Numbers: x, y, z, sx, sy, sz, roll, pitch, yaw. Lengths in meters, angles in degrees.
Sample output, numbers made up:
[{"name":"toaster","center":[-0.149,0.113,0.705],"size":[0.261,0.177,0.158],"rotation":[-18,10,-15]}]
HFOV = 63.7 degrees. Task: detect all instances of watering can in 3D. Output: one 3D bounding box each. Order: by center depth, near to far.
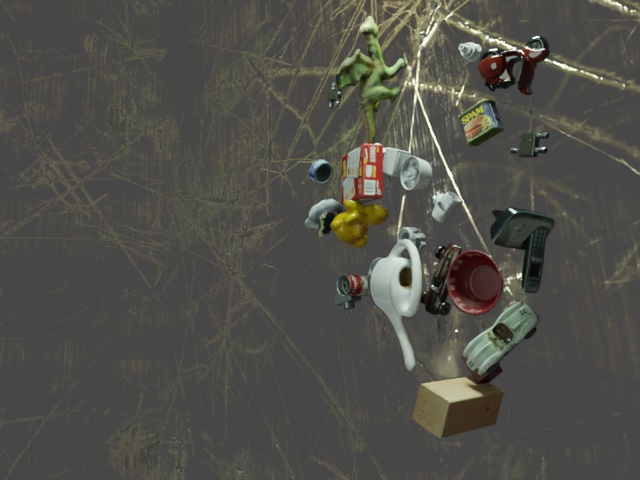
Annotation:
[{"name":"watering can","center":[0.215,0.172,1.448],"size":[0.224,0.104,0.349],"rotation":[173,102,-70]}]

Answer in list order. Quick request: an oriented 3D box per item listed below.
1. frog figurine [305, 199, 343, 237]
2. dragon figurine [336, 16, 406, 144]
[{"name":"frog figurine","center":[0.005,-0.091,1.800],"size":[0.138,0.121,0.162],"rotation":[-44,33,-3]},{"name":"dragon figurine","center":[0.132,-0.481,1.602],"size":[0.123,0.242,0.408],"rotation":[19,98,47]}]
